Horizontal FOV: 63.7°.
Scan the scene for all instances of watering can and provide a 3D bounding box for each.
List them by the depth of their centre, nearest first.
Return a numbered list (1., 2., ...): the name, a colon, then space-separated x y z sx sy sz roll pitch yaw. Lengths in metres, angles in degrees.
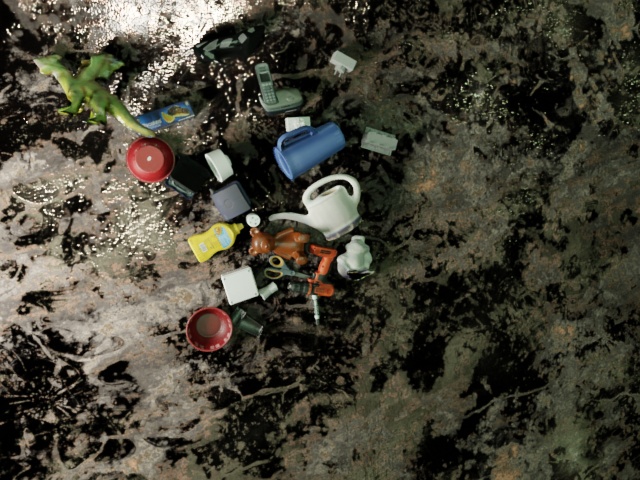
1. watering can: 0.006 -0.095 1.882 0.347 0.222 0.105 -31 13 3

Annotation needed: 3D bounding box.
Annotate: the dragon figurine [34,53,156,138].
1. dragon figurine: -0.698 -0.483 1.637 0.410 0.244 0.121 14 -7 -9

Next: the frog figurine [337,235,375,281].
1. frog figurine: 0.128 0.066 1.941 0.137 0.163 0.120 -7 -28 -7
